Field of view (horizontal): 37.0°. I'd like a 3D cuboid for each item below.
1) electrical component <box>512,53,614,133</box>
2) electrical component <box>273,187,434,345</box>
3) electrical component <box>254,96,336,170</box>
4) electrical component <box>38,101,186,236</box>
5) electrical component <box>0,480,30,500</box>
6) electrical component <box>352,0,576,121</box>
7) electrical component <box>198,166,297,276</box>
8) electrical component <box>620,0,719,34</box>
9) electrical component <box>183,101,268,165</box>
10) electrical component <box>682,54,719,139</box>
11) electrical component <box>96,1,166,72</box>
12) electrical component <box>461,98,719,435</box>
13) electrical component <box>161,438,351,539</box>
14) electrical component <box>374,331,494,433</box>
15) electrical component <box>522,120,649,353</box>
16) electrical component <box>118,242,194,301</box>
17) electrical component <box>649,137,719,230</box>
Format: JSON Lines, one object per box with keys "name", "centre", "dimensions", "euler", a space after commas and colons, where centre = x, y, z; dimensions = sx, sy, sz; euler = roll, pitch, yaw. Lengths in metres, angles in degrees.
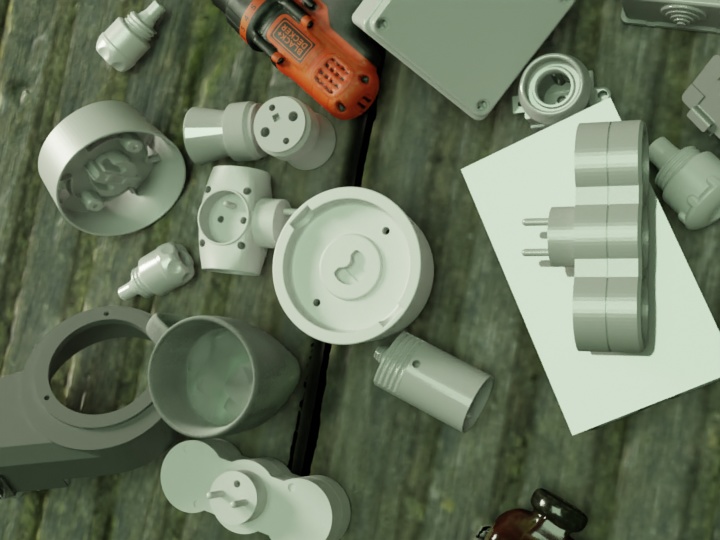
{"name": "electrical component", "centre": [0.134, -0.117, 0.724], "dimensions": [0.066, 0.055, 0.048], "euler": [-5, 82, 20]}
{"name": "electrical component", "centre": [0.000, 0.000, 0.756], "dimensions": [0.108, 0.060, 0.108], "euler": [-3, 83, 20]}
{"name": "electrical component", "centre": [-0.048, -0.100, 0.789], "dimensions": [0.045, 0.055, 0.045], "euler": [-3, 83, 20]}
{"name": "electrical component", "centre": [-0.191, -0.077, 0.819], "dimensions": [0.099, 0.099, 0.064], "euler": [-47, 65, 9]}
{"name": "electrical component", "centre": [-0.275, 0.158, 0.834], "dimensions": [0.048, 0.062, 0.048], "euler": [17, 119, 35]}
{"name": "electrical component", "centre": [0.070, -0.177, 0.727], "dimensions": [0.109, 0.056, 0.108], "euler": [35, 98, -21]}
{"name": "electrical component", "centre": [-0.076, -0.035, 0.797], "dimensions": [0.079, 0.044, 0.077], "euler": [4, 85, 20]}
{"name": "electrical component", "centre": [0.221, -0.207, 0.706], "dimensions": [0.100, 0.048, 0.099], "euler": [12, 88, 21]}
{"name": "electrical component", "centre": [-0.099, -0.103, 0.814], "dimensions": [0.055, 0.045, 0.045], "euler": [-3, 83, 19]}
{"name": "electrical component", "centre": [0.263, -0.085, 0.661], "dimensions": [0.121, 0.063, 0.078], "euler": [52, 142, 18]}
{"name": "electrical component", "centre": [-0.181, -0.190, 0.860], "dimensions": [0.061, 0.035, 0.035], "euler": [-44, 71, 8]}
{"name": "electrical component", "centre": [0.155, 0.000, 0.699], "dimensions": [0.105, 0.060, 0.186], "euler": [-25, 76, 16]}
{"name": "electrical component", "centre": [-0.082, 0.160, 0.760], "dimensions": [0.138, 0.074, 0.052], "euler": [15, 89, 21]}
{"name": "electrical component", "centre": [0.046, 0.074, 0.740], "dimensions": [0.081, 0.043, 0.043], "euler": [27, 93, 21]}
{"name": "electrical component", "centre": [0.134, -0.020, 0.647], "dimensions": [0.074, 0.052, 0.138], "euler": [0, 84, 20]}
{"name": "electrical component", "centre": [-0.160, 0.005, 0.829], "dimensions": [0.061, 0.035, 0.035], "euler": [-29, 75, 17]}
{"name": "electrical component", "centre": [0.212, -0.060, 0.695], "dimensions": [0.048, 0.048, 0.062], "euler": [-45, 64, 10]}
